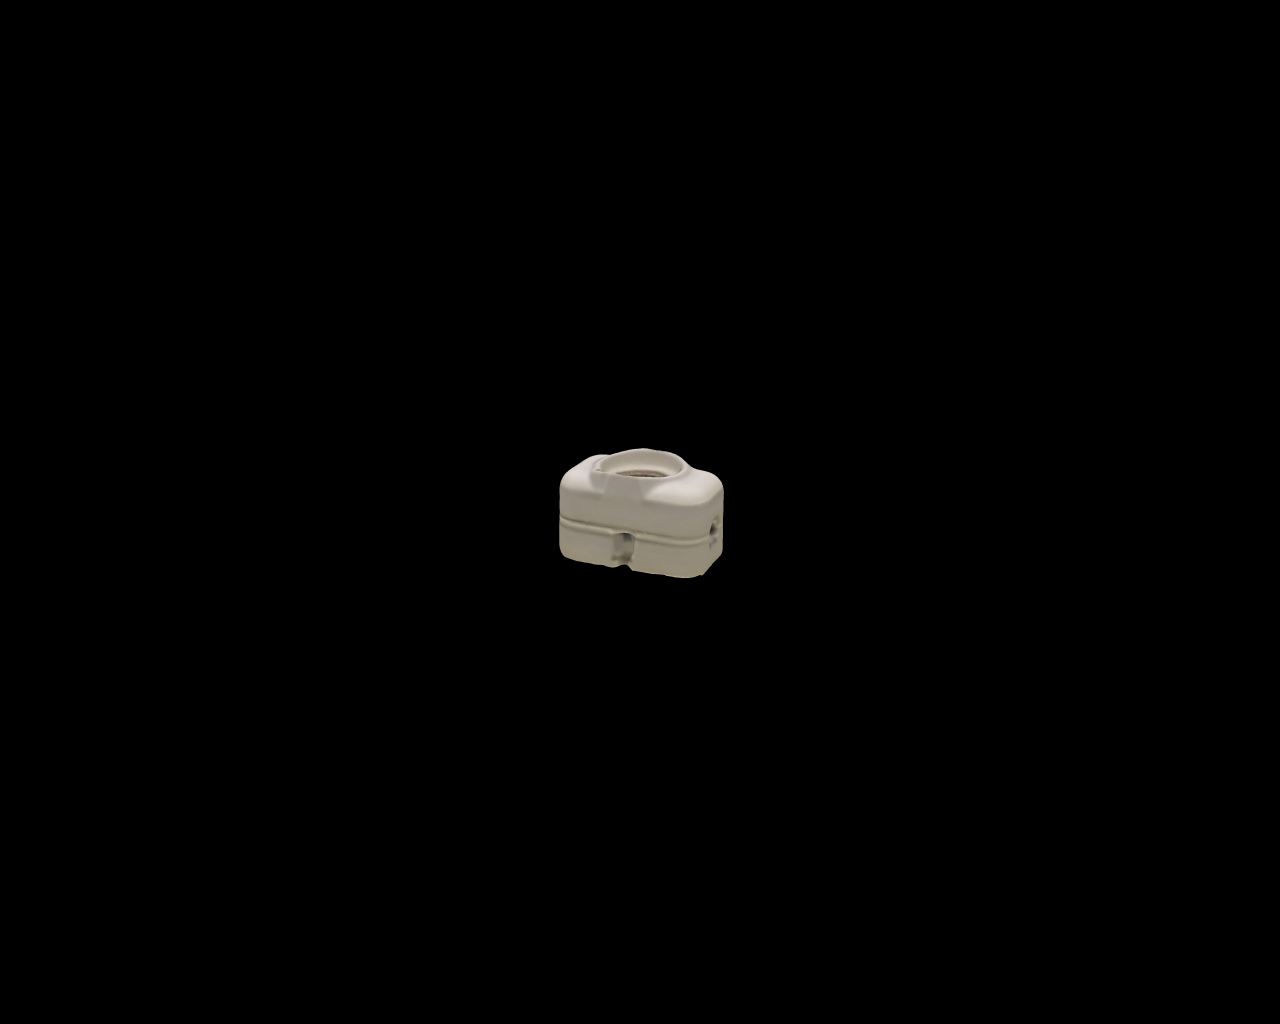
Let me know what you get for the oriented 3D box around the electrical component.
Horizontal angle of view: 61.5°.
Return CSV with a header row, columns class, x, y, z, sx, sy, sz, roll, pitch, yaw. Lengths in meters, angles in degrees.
class,x,y,z,sx,sy,sz,roll,pitch,yaw
electrical component,0.001,-0.003,0.650,0.095,0.059,0.054,10,24,22
